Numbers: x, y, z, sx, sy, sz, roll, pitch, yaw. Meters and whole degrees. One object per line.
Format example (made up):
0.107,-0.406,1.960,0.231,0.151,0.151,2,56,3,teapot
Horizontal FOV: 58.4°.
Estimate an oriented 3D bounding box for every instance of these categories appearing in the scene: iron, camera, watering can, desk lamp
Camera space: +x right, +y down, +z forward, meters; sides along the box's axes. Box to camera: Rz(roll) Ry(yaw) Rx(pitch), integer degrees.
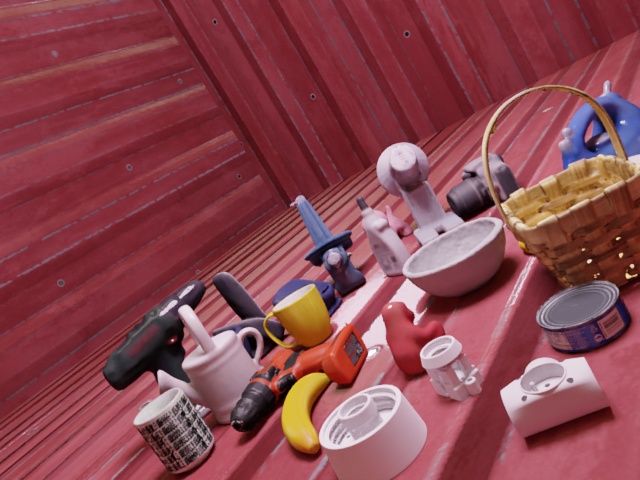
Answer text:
0.448,-0.155,0.930,0.259,0.141,0.118,-37,11,-32,iron
0.332,-0.117,1.225,0.137,0.101,0.143,-31,9,0,camera
-0.177,0.194,0.922,0.173,0.194,0.100,-39,12,-37,watering can
0.208,-0.111,1.236,0.118,0.213,0.203,-30,10,6,desk lamp

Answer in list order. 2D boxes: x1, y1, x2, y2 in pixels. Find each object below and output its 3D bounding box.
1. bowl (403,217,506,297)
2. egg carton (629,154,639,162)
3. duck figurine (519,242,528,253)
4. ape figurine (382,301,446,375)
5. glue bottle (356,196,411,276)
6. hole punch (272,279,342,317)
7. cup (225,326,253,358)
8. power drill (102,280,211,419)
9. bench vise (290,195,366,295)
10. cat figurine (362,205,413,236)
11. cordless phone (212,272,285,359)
0.214,0.038,0.870,0.167,0.075,0.167,-30,9,6,bowl
0.437,-0.070,0.747,0.107,0.069,0.150,-36,10,-25,egg carton
0.323,-0.032,0.858,0.077,0.086,0.104,-30,10,7,duck figurine
0.111,0.118,0.727,0.076,0.092,0.077,-38,12,-36,ape figurine
0.118,-0.010,1.118,0.037,0.173,0.078,-36,11,-28,glue bottle
-0.025,0.120,1.147,0.101,0.091,0.109,-25,12,34,hole punch
-0.165,0.221,1.052,0.092,0.095,0.117,-37,11,-29,cup
-0.252,0.213,1.019,0.230,0.208,0.075,-36,11,-28,power drill
0.021,-0.002,1.239,0.122,0.220,0.207,-34,10,-16,bench vise
0.146,-0.037,1.342,0.067,0.118,0.128,-22,13,42,cat figurine
-0.172,0.150,1.160,0.147,0.185,0.094,-23,12,39,cordless phone
